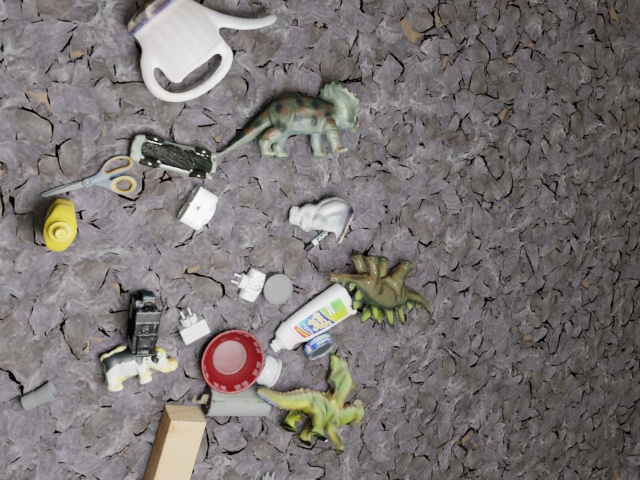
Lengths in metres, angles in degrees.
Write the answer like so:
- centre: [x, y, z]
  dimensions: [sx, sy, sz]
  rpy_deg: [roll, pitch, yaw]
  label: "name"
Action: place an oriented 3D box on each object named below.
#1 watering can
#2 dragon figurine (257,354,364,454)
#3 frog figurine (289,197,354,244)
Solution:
- centre: [-0.277, -0.473, 1.166]
  dimensions: [0.351, 0.104, 0.221]
  rpy_deg: [-46, 114, -13]
  label: "watering can"
- centre: [0.004, 0.433, 1.439]
  dimensions: [0.404, 0.121, 0.248]
  rpy_deg: [52, 48, -30]
  label: "dragon figurine"
- centre: [0.004, -0.069, 1.366]
  dimensions: [0.159, 0.140, 0.120]
  rpy_deg: [26, 127, 1]
  label: "frog figurine"
